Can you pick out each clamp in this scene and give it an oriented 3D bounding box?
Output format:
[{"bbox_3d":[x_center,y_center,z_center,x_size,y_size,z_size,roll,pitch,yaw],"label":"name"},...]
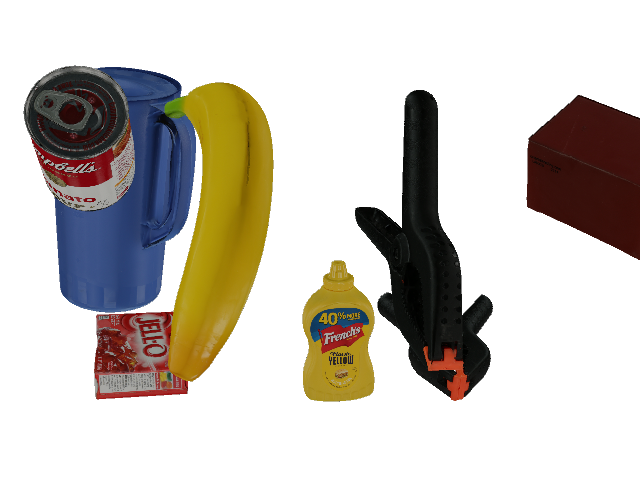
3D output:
[{"bbox_3d":[0.076,0.000,0.824,0.036,0.210,0.165,0,-41,-16],"label":"clamp"},{"bbox_3d":[0.133,0.098,1.062,0.120,0.039,0.171,-8,31,-9],"label":"clamp"}]

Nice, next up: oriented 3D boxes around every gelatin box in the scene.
[{"bbox_3d":[-0.147,0.092,0.874,0.073,0.030,0.089,-2,28,-9],"label":"gelatin box"}]

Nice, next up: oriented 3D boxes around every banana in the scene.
[{"bbox_3d":[-0.052,-0.022,0.552,0.037,0.198,0.070,22,-49,-28],"label":"banana"}]

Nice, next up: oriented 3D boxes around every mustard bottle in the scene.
[{"bbox_3d":[0.024,0.119,1.430,0.096,0.192,0.058,-2,18,-6],"label":"mustard bottle"}]

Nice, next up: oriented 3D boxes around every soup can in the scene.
[{"bbox_3d":[-0.166,-0.069,0.746,0.068,0.068,0.102,0,-19,-7],"label":"soup can"}]

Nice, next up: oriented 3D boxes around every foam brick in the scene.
[{"bbox_3d":[0.160,-0.036,0.592,0.078,0.053,0.051,31,55,35],"label":"foam brick"}]

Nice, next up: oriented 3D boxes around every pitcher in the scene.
[{"bbox_3d":[-0.208,-0.050,1.105,0.145,0.243,0.149,1,22,-10],"label":"pitcher"}]
